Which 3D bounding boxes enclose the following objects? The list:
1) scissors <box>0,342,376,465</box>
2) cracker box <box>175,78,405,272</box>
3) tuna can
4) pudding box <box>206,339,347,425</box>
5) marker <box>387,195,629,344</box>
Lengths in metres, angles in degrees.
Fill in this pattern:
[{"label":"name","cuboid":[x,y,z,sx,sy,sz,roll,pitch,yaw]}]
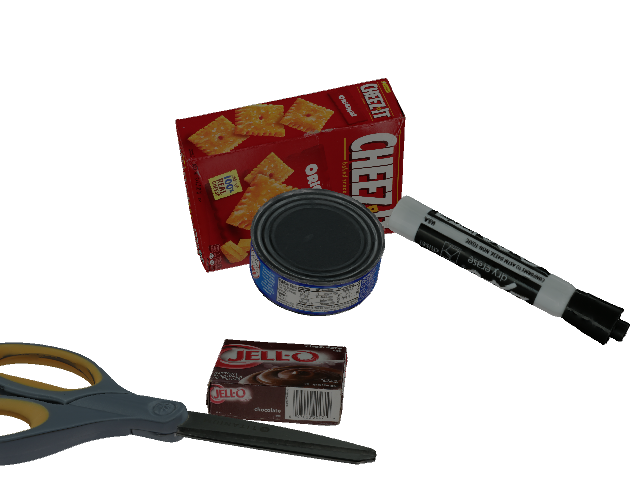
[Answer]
[{"label":"scissors","cuboid":[-0.086,0.086,0.468,0.202,0.016,0.096,14,27,26]},{"label":"cracker box","cuboid":[-0.027,-0.061,1.065,0.213,0.072,0.164,-12,-42,-8]},{"label":"tuna can","cuboid":[-0.003,0.007,0.684,0.086,0.034,0.086,4,45,-4]},{"label":"pudding box","cuboid":[-0.035,0.120,0.915,0.113,0.039,0.090,5,19,2]},{"label":"marker","cuboid":[0.087,0.014,0.500,0.121,0.020,0.020,29,10,18]}]
